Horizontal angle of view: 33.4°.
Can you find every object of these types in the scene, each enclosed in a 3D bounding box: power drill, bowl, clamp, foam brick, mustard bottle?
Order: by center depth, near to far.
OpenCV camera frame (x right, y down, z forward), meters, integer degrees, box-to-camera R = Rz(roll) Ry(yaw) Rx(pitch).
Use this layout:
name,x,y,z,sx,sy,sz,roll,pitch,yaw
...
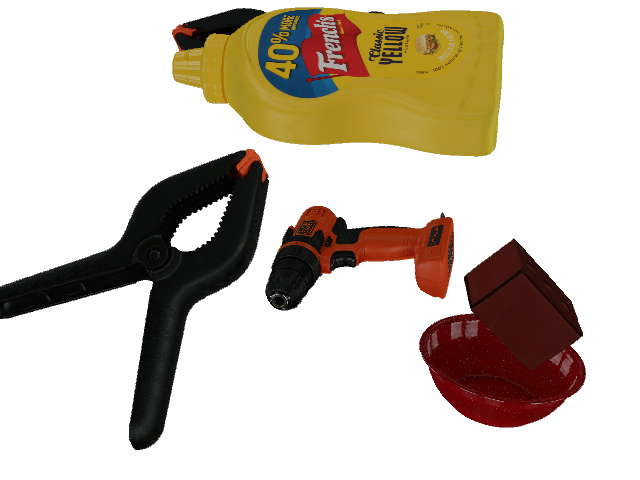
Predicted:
name,x,y,z,sx,sy,sz,roll,pitch,yaw
mustard bottle,0.008,-0.097,0.622,0.192,0.096,0.058,4,-39,8
clamp,-0.118,0.016,0.728,0.165,0.210,0.036,29,-17,23
foam brick,0.155,0.050,0.819,0.051,0.078,0.053,-38,20,19
clamp,-0.029,-0.148,0.828,0.172,0.120,0.039,23,-32,20
bowl,0.173,0.134,1.044,0.162,0.055,0.162,5,26,-3
power drill,0.045,0.021,1.145,0.188,0.057,0.184,4,31,13
